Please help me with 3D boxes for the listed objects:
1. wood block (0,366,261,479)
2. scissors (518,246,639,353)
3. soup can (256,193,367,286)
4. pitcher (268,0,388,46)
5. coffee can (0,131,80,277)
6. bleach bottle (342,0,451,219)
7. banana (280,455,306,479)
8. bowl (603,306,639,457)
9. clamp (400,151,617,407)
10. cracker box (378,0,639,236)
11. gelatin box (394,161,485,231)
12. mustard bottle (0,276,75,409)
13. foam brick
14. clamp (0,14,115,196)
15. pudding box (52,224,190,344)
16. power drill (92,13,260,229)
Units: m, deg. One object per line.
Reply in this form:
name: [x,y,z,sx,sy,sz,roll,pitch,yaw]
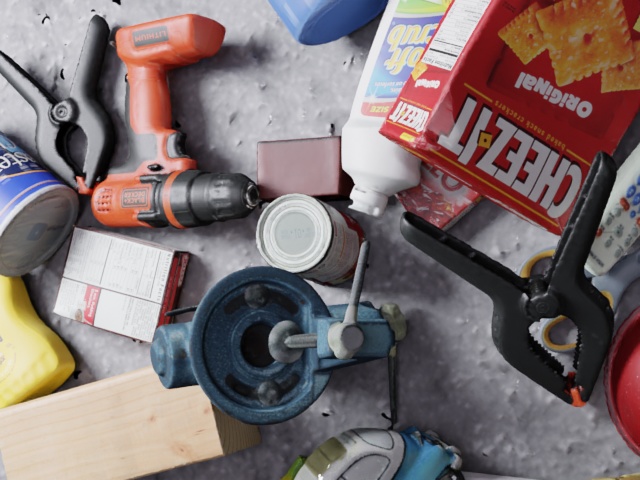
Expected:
wood block: [-0.171,0.167,0.949,0.206,0.090,0.090,-18,81,16]
scissors: [0.245,0.007,0.867,0.202,0.016,0.096,-46,74,9]
soup can: [-0.006,0.001,0.901,0.069,0.102,0.068,-3,82,18]
pitcher: [-0.023,-0.300,0.924,0.149,0.144,0.243,-40,77,43]
coffee can: [-0.312,-0.047,1.004,0.140,0.102,0.103,38,97,17]
bleach bottle: [0.088,-0.137,0.877,0.103,0.068,0.251,21,91,22]
banana: [-0.007,0.290,0.914,0.070,0.037,0.198,-27,78,14]
bowl: [0.301,0.112,0.821,0.162,0.055,0.162,-1,86,17]
clamp: [0.160,0.041,0.827,0.165,0.036,0.210,-10,116,15]
cracker box: [0.171,-0.133,0.827,0.164,0.072,0.214,27,95,-26]
gelatin box: [0.095,-0.056,0.912,0.073,0.030,0.089,-41,75,10]
mustard bottle: [-0.320,0.072,1.021,0.096,0.058,0.192,-39,75,13]
foam brick: [-0.011,-0.060,0.935,0.078,0.053,0.051,-3,85,19]
clamp: [-0.251,-0.124,1.024,0.120,0.039,0.171,-8,83,18]
pudding box: [-0.185,0.041,0.991,0.114,0.039,0.090,14,90,16]
power drill: [-0.127,-0.103,0.955,0.185,0.057,0.187,-2,82,34]
